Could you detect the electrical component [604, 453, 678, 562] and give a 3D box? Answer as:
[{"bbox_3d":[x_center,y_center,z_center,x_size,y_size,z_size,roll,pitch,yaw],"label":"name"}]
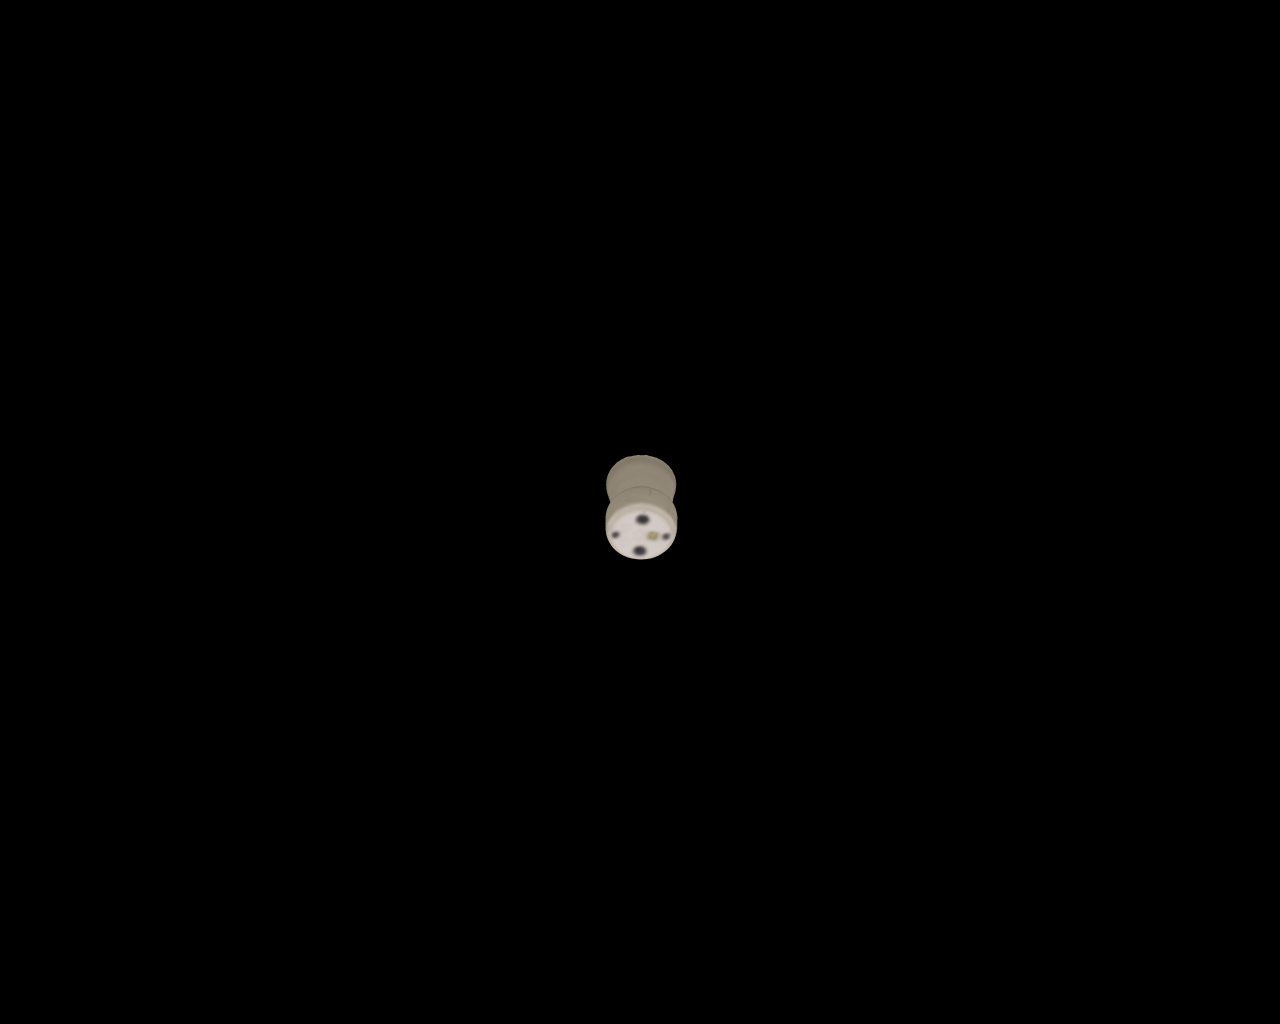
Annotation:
[{"bbox_3d":[0.001,-0.003,0.650,0.045,0.044,0.055,0,36,0],"label":"electrical component"}]
